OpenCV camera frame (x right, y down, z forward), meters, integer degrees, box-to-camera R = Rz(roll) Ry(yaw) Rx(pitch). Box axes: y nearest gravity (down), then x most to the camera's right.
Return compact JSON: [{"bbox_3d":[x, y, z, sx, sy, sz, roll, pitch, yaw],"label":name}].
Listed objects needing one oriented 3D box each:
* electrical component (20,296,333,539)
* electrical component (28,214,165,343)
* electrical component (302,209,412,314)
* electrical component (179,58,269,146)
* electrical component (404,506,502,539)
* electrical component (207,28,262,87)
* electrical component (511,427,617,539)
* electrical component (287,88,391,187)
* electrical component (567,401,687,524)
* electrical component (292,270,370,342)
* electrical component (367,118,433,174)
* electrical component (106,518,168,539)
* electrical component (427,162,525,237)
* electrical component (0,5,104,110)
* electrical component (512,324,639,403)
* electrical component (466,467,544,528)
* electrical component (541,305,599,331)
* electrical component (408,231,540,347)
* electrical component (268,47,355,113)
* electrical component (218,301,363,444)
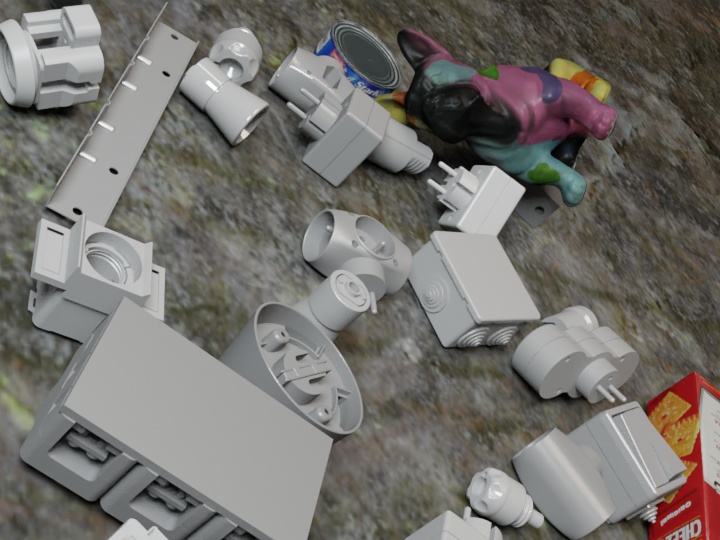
[{"bbox_3d":[-0.099,0.100,0.599,0.150,0.062,0.089,37,35,-16],"label":"electrical component"},{"bbox_3d":[-0.157,0.009,0.627,0.081,0.064,0.042,25,38,-31],"label":"electrical component"},{"bbox_3d":[0.000,0.000,0.828,0.077,0.044,0.079,25,39,-31],"label":"electrical component"},{"bbox_3d":[-0.110,-0.135,0.849,0.065,0.044,0.044,42,34,0],"label":"electrical component"},{"bbox_3d":[0.074,0.190,0.713,0.083,0.047,0.075,38,34,-14],"label":"electrical component"},{"bbox_3d":[-0.103,-0.182,0.902,0.043,0.043,0.062,34,34,-19],"label":"electrical component"},{"bbox_3d":[0.168,0.162,0.850,0.077,0.043,0.079,53,34,9],"label":"electrical component"},{"bbox_3d":[-0.026,-0.123,0.906,0.077,0.066,0.047,37,35,-16],"label":"electrical component"},{"bbox_3d":[0.227,0.163,0.898,0.062,0.061,0.096,-4,59,-50],"label":"electrical component"},{"bbox_3d":[-0.024,0.030,0.752,0.044,0.065,0.044,29,38,-26],"label":"electrical component"},{"bbox_3d":[0.030,-0.112,0.978,0.081,0.043,0.043,25,40,-31],"label":"electrical component"},{"bbox_3d":[-0.091,0.184,0.519,0.121,0.079,0.063,46,12,-2],"label":"electrical component"},{"bbox_3d":[0.096,-0.068,0.975,0.077,0.065,0.047,34,-5,-18],"label":"electrical component"},{"bbox_3d":[-0.210,-0.139,0.716,0.057,0.078,0.058,-15,67,-31],"label":"electrical component"},{"bbox_3d":[0.200,0.090,0.933,0.138,0.052,0.073,5,33,-46],"label":"electrical component"},{"bbox_3d":[0.109,0.171,0.784,0.061,0.035,0.035,34,36,-24],"label":"electrical component"},{"bbox_3d":[0.191,0.056,0.990,0.046,0.040,0.040,-11,64,-46],"label":"electrical component"},{"bbox_3d":[0.093,0.018,0.909,0.100,0.048,0.099,1,55,-47],"label":"electrical component"},{"bbox_3d":[-0.035,-0.166,0.961,0.077,0.043,0.079,36,34,-16],"label":"electrical component"},{"bbox_3d":[-0.043,0.071,0.689,0.099,0.064,0.099,29,37,-25],"label":"electrical component"}]
